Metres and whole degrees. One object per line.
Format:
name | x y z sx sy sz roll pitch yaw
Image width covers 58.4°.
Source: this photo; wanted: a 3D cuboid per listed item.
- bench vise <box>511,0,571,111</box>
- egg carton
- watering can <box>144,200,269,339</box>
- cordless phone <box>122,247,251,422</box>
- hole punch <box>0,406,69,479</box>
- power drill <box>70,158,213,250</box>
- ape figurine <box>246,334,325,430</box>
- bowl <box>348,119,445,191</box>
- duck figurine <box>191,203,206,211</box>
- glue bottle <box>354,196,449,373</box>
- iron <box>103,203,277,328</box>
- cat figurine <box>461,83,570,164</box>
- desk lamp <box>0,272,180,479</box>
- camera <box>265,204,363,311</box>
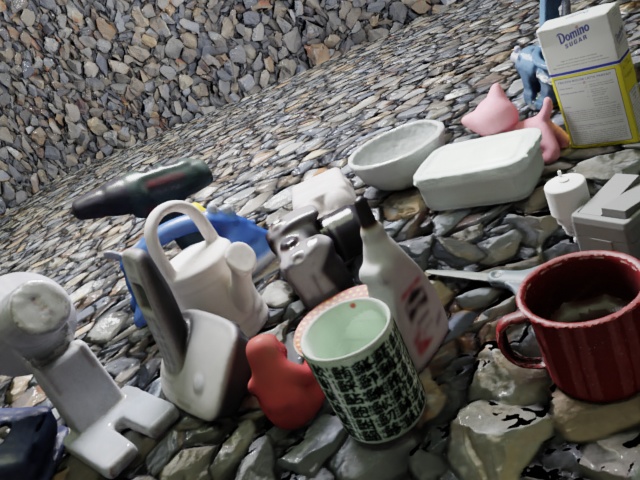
bench vise | 0.360 -0.308 0.899 0.122 0.220 0.206 -38 26 -26
egg carton | 0.008 -0.060 0.931 0.107 0.069 0.150 -24 23 4
watering can | -0.143 0.037 0.720 0.172 0.194 0.101 -16 25 22
cordless phone | -0.148 0.094 0.613 0.147 0.185 0.094 2 36 48
hole punch | -0.357 0.235 0.652 0.101 0.091 0.108 -25 23 2
power drill | -0.267 -0.030 0.975 0.230 0.209 0.075 -35 24 -20
ape figurine | -0.039 0.128 0.547 0.077 0.092 0.076 -16 25 23
bowl | 0.134 -0.128 0.939 0.167 0.075 0.167 -22 23 10
duck figurine | -0.228 -0.028 1.089 0.077 0.086 0.104 -27 23 -2
glue bottle | 0.067 0.036 0.528 0.037 0.173 0.078 -4 31 41
iron | -0.189 0.019 0.876 0.258 0.142 0.118 -32 23 -13
cat figurine | 0.276 -0.168 0.820 0.127 0.118 0.067 -4 31 42
desk lamp | -0.288 0.132 0.641 0.202 0.214 0.118 -1 34 46
camera | 0.007 0.003 0.757 0.137 0.101 0.143 -28 23 -4
